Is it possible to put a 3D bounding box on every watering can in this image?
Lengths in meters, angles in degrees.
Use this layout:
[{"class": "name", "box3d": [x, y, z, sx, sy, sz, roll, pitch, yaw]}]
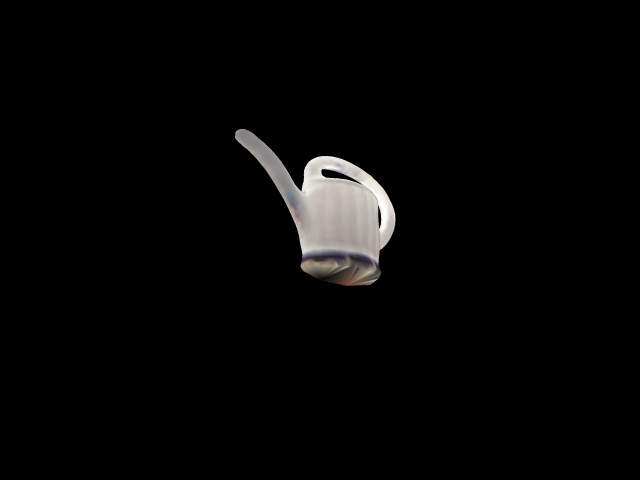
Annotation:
[{"class": "watering can", "box3d": [0.003, -0.043, 0.850, 0.346, 0.228, 0.103, 16, -26, -37]}]
